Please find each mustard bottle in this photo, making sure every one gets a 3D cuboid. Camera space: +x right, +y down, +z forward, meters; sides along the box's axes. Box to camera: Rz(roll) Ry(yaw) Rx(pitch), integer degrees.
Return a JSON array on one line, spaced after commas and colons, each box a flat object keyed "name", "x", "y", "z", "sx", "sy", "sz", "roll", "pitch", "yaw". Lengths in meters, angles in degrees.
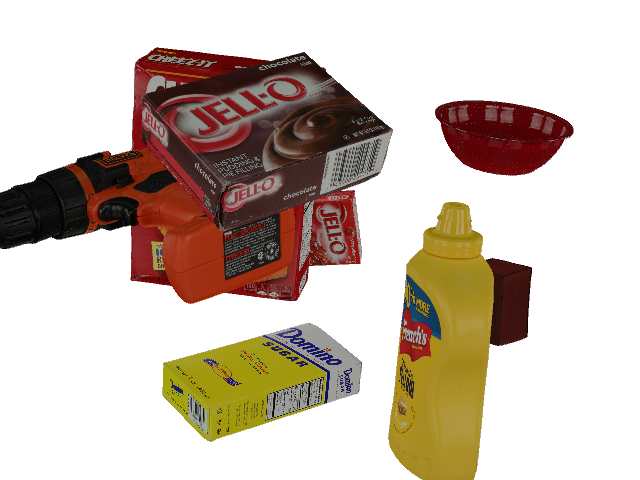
[{"name": "mustard bottle", "x": 0.087, "y": 0.067, "z": 0.756, "sx": 0.058, "sy": 0.192, "sz": 0.096, "roll": 1, "pitch": 16, "yaw": -13}]

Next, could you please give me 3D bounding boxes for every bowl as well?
[{"name": "bowl", "x": 0.211, "y": -0.117, "z": 1.251, "sx": 0.162, "sy": 0.055, "sz": 0.162, "roll": 5, "pitch": 23, "yaw": -2}]

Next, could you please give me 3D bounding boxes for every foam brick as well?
[{"name": "foam brick", "x": 0.181, "y": 0.063, "z": 1.105, "sx": 0.051, "sy": 0.078, "sz": 0.053, "roll": -14, "pitch": 20, "yaw": -43}]

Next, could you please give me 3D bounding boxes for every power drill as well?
[{"name": "power drill", "x": -0.125, "y": -0.016, "z": 0.750, "sx": 0.184, "sy": 0.057, "sz": 0.188, "roll": -23, "pitch": 33, "yaw": -38}]

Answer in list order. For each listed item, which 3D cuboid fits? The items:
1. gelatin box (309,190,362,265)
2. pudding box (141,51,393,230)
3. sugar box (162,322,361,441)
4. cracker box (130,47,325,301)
[{"name": "gelatin box", "x": 0.008, "y": -0.014, "z": 1.271, "sx": 0.073, "sy": 0.089, "sz": 0.030, "roll": -3, "pitch": 29, "yaw": 10}, {"name": "pudding box", "x": -0.031, "y": -0.059, "z": 0.599, "sx": 0.113, "sy": 0.039, "sz": 0.090, "roll": -19, "pitch": 49, "yaw": -31}, {"name": "sugar box", "x": -0.056, "y": 0.135, "z": 1.049, "sx": 0.175, "sy": 0.048, "sz": 0.093, "roll": -16, "pitch": 32, "yaw": -32}, {"name": "cracker box", "x": -0.088, "y": -0.058, "z": 0.985, "sx": 0.164, "sy": 0.214, "sz": 0.072, "roll": 8, "pitch": 23, "yaw": 7}]
